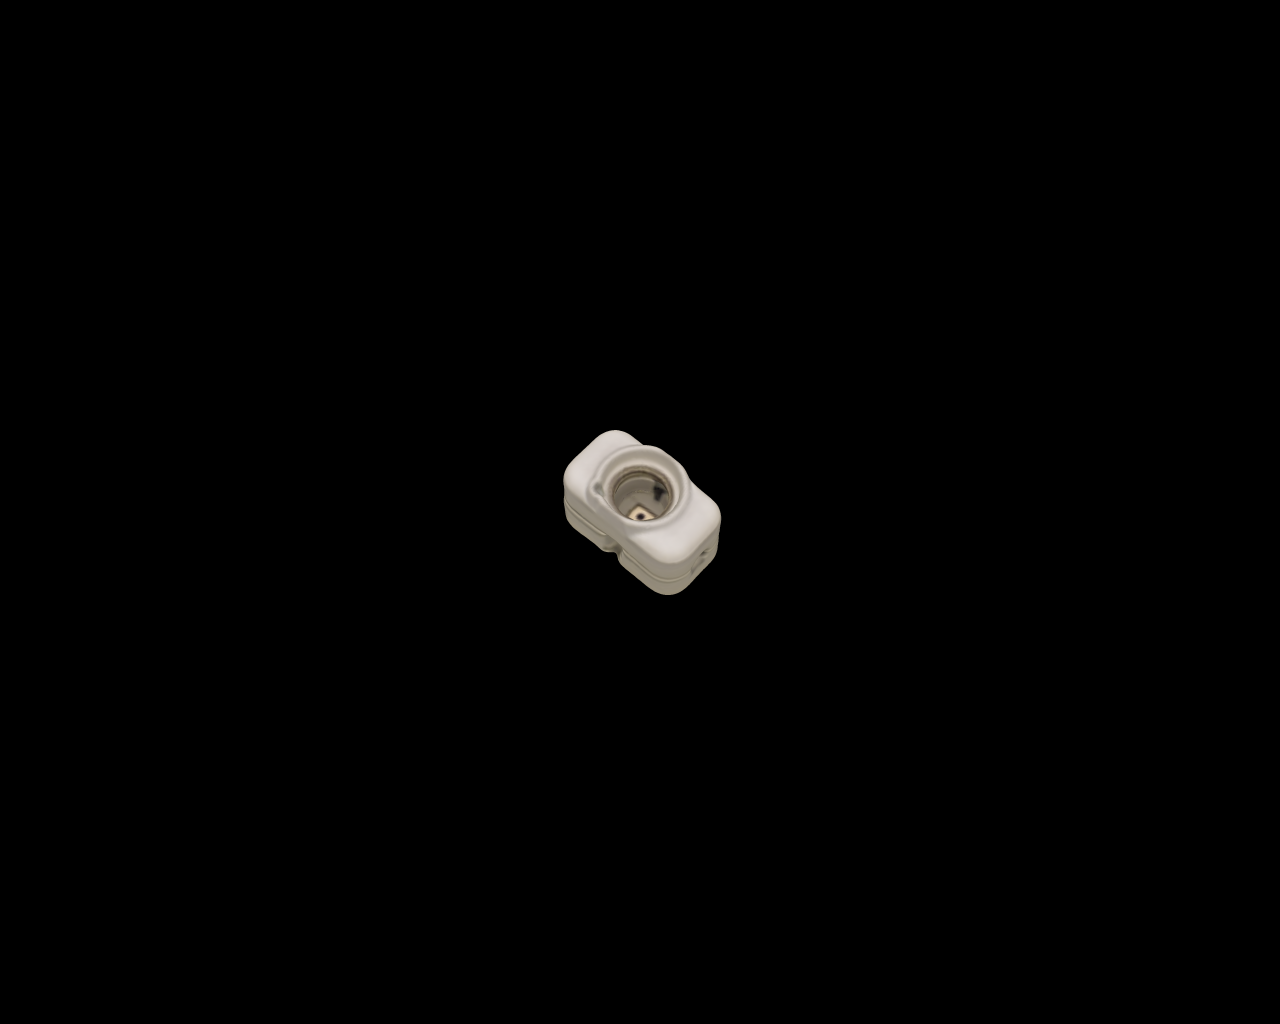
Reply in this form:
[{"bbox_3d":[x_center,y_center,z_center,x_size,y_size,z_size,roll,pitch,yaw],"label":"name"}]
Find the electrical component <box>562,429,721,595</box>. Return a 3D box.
[{"bbox_3d":[0.001,-0.003,0.650,0.095,0.054,0.059,38,-21,18],"label":"electrical component"}]
